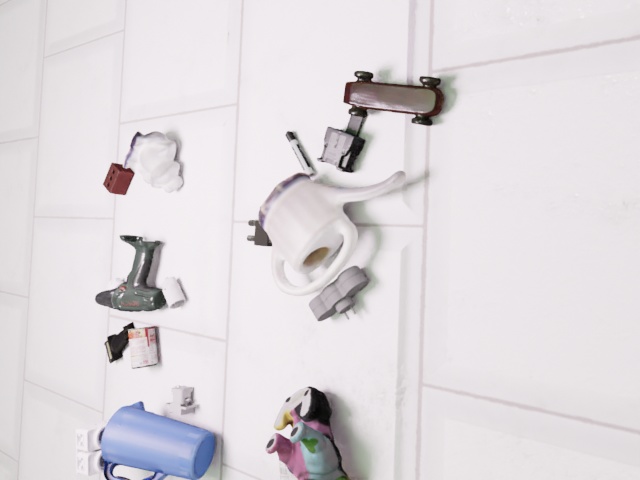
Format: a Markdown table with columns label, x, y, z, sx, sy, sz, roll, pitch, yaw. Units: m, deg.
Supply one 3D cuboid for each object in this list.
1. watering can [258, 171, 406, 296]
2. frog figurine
| label | x | y | z | sx | sy | sz | roll | pitch | yaw |
| --- | --- | --- | --- | --- | --- | --- | --- | --- | --- |
| watering can | 0.003 | -0.051 | 1.021 | 0.344 | 0.103 | 0.228 | -51 | 59 | 17 |
| frog figurine | -0.420 | -0.204 | 1.358 | 0.159 | 0.124 | 0.136 | 33 | 101 | -5 |
